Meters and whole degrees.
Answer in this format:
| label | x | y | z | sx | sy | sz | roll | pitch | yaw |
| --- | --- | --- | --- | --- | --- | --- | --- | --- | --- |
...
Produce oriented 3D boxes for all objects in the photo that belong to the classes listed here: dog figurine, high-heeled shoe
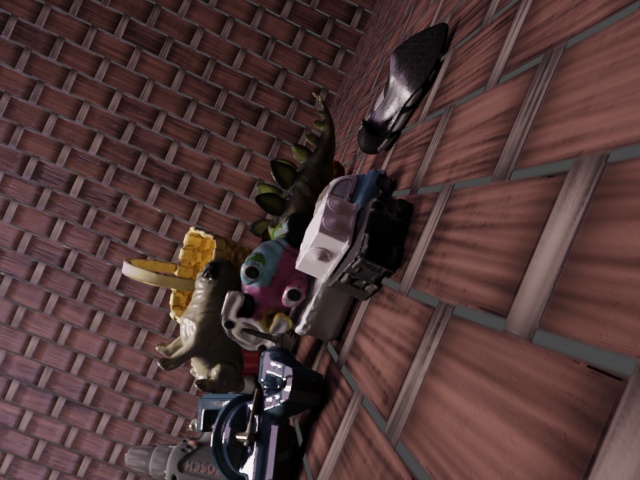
| label | x | y | z | sx | sy | sz | roll | pitch | yaw |
| --- | --- | --- | --- | --- | --- | --- | --- | --- | --- |
| dog figurine | -0.071 | 0.053 | 0.874 | 0.191 | 0.108 | 0.219 | -61 | 5 | 26 |
| high-heeled shoe | 0.155 | -0.260 | 0.969 | 0.248 | 0.086 | 0.145 | -47 | -20 | 8 |
| dog figurine | -0.159 | 0.145 | 0.894 | 0.190 | 0.172 | 0.121 | -55 | 30 | -4 |

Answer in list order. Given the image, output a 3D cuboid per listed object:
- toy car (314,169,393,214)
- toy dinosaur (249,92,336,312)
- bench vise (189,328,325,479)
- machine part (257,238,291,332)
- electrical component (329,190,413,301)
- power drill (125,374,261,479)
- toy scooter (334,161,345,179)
| label | x | y | z | sx | sy | sz | roll | pitch | yaw |
| --- | --- | --- | --- | --- | --- | --- | --- | --- | --- |
| toy car | 0.045 | -0.047 | 0.854 | 0.109 | 0.103 | 0.161 | 146 | 145 | -72 |
| toy dinosaur | -0.022 | -0.082 | 1.042 | 0.105 | 0.198 | 0.471 | -45 | 25 | 60 |
| bench vise | -0.108 | 0.245 | 0.774 | 0.241 | 0.129 | 0.223 | -15 | 73 | 41 |
| machine part | -0.096 | 0.105 | 1.162 | 0.201 | 0.087 | 0.201 | -76 | -10 | -59 |
| electrical component | 0.063 | 0.014 | 0.726 | 0.134 | 0.058 | 0.115 | -53 | 14 | 55 |
| power drill | -0.189 | 0.317 | 0.915 | 0.207 | 0.232 | 0.085 | -62 | -24 | -43 |
| toy scooter | 0.007 | -0.102 | 1.331 | 0.135 | 0.075 | 0.183 | -79 | 12 | -58 |
